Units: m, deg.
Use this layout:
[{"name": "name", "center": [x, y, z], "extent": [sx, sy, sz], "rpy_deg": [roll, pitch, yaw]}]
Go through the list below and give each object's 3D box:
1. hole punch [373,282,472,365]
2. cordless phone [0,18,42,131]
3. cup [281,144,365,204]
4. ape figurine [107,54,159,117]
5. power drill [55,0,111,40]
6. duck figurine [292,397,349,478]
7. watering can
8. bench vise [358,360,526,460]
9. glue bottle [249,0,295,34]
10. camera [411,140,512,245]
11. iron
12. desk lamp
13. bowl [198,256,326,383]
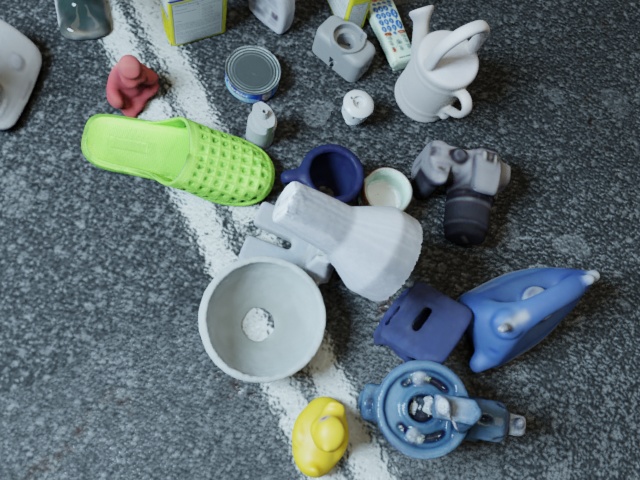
[{"name": "hole punch", "center": [0.143, 0.121, 0.807], "extent": [0.101, 0.091, 0.109], "rpy_deg": [38, 71, 1]}, {"name": "cordless phone", "center": [-0.444, -0.241, 0.740], "extent": [0.094, 0.185, 0.147], "rpy_deg": [14, 72, -7]}, {"name": "cup", "center": [-0.002, -0.080, 0.832], "extent": [0.118, 0.095, 0.091], "rpy_deg": [-4, 75, -12]}, {"name": "ape figurine", "center": [-0.271, -0.230, 0.821], "extent": [0.078, 0.092, 0.076], "rpy_deg": [-15, 78, -15]}, {"name": "power drill", "center": [-0.345, -0.376, 0.786], "extent": [0.076, 0.208, 0.229], "rpy_deg": [-13, 77, -14]}, {"name": "duck figurine", "center": [0.006, 0.256, 0.744], "extent": [0.077, 0.086, 0.104], "rpy_deg": [20, 72, -5]}, {"name": "watering can", "center": [0.184, -0.273, 0.872], "extent": [0.173, 0.194, 0.101], "rpy_deg": [43, 71, 3]}, {"name": "bench vise", "center": [0.170, 0.206, 0.721], "extent": [0.208, 0.219, 0.121], "rpy_deg": [-6, 76, -13]}, {"name": "glue bottle", "center": [-0.067, -0.391, 0.865], "extent": [0.078, 0.173, 0.037], "rpy_deg": [42, 71, 2]}, {"name": "camera", "center": [0.216, -0.070, 0.871], "extent": [0.143, 0.100, 0.137], "rpy_deg": [14, 72, -7]}, {"name": "iron", "center": [0.317, 0.088, 0.825], "extent": [0.259, 0.141, 0.118], "rpy_deg": [-25, 81, -17]}, {"name": "desk lamp", "center": [0.007, 0.003, 0.748], "extent": [0.203, 0.213, 0.118], "rpy_deg": [22, 71, -5]}, {"name": "bowl", "center": [-0.079, 0.109, 0.774], "extent": [0.167, 0.074, 0.167], "rpy_deg": [3, 74, -11]}]
